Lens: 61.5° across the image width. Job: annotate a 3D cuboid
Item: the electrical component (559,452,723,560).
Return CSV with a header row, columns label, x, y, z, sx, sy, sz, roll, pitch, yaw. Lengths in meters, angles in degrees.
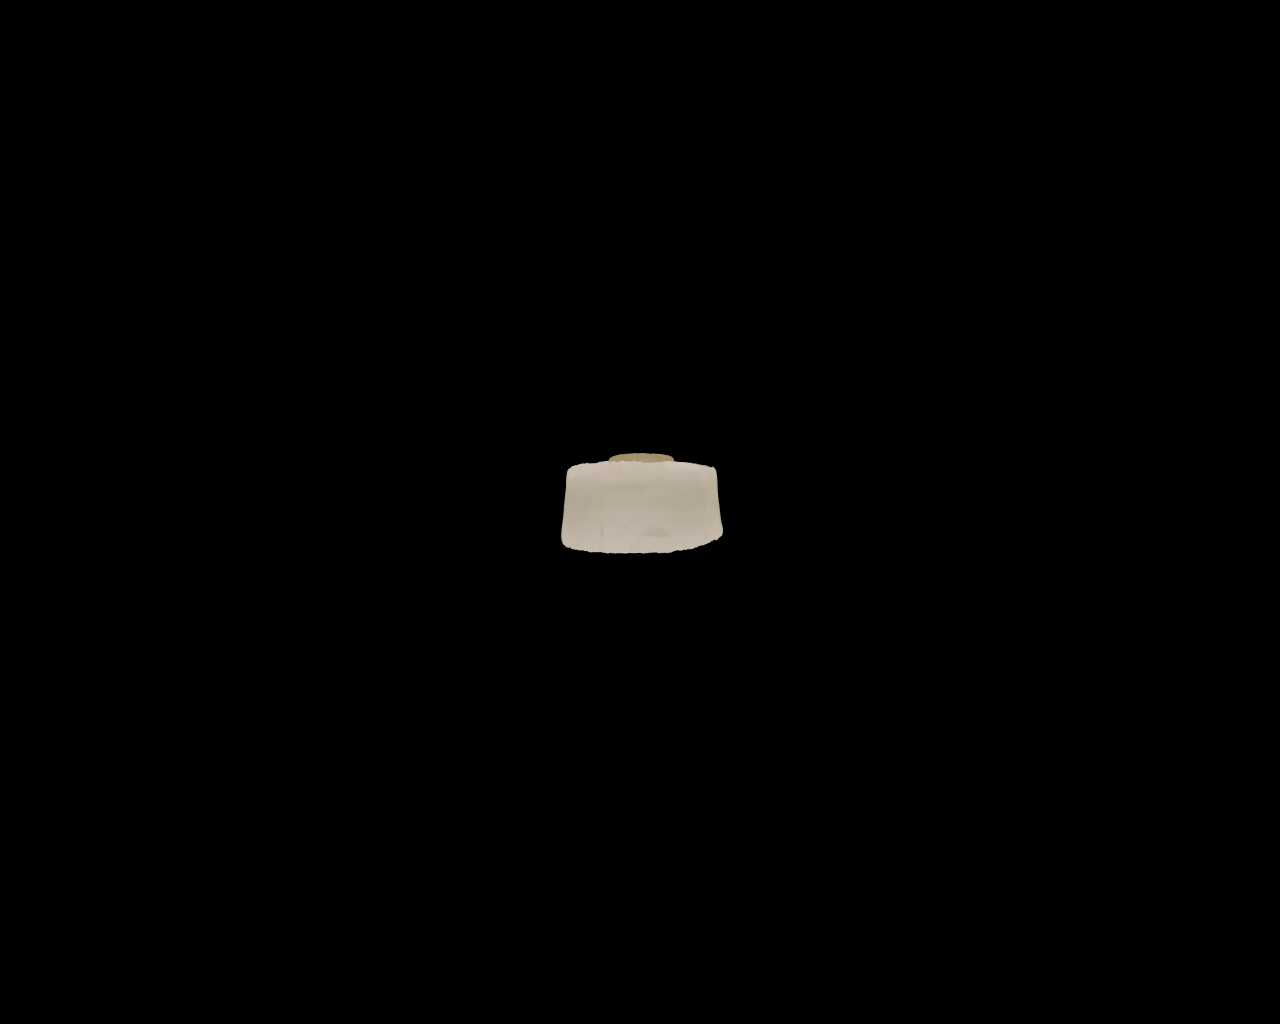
label,x,y,z,sx,sy,sz,roll,pitch,yaw
electrical component,0.001,-0.003,0.650,0.099,0.064,0.099,0,-3,0
